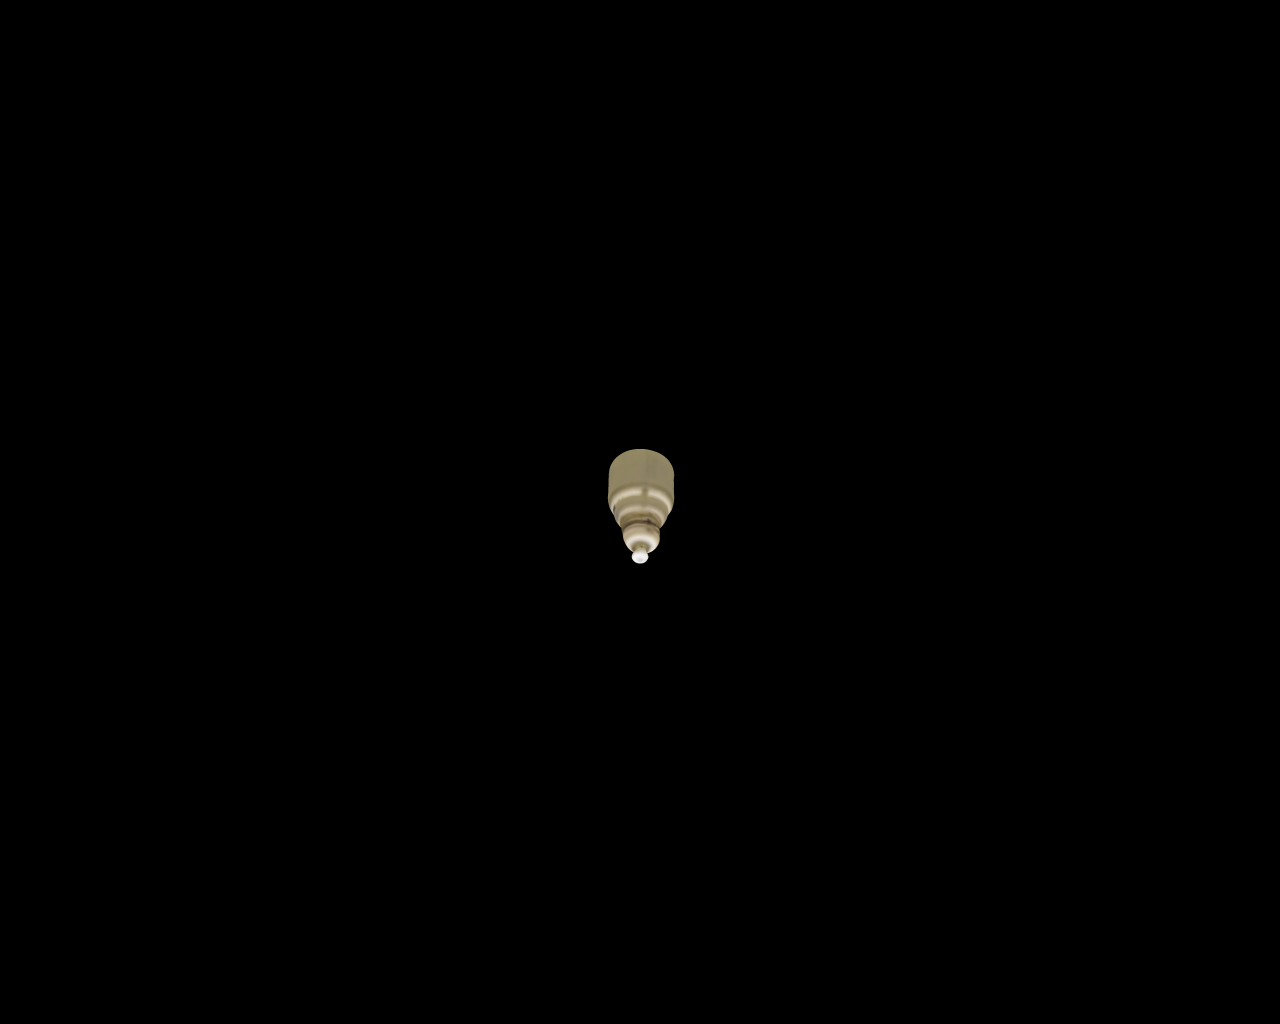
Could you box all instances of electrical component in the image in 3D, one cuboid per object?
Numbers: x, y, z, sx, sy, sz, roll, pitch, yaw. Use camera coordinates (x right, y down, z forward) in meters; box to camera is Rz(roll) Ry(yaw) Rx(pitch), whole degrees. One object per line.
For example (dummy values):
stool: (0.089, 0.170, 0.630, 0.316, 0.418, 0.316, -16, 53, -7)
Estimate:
electrical component: (0.001, -0.003, 0.650, 0.040, 0.078, 0.040, 0, -38, 0)
